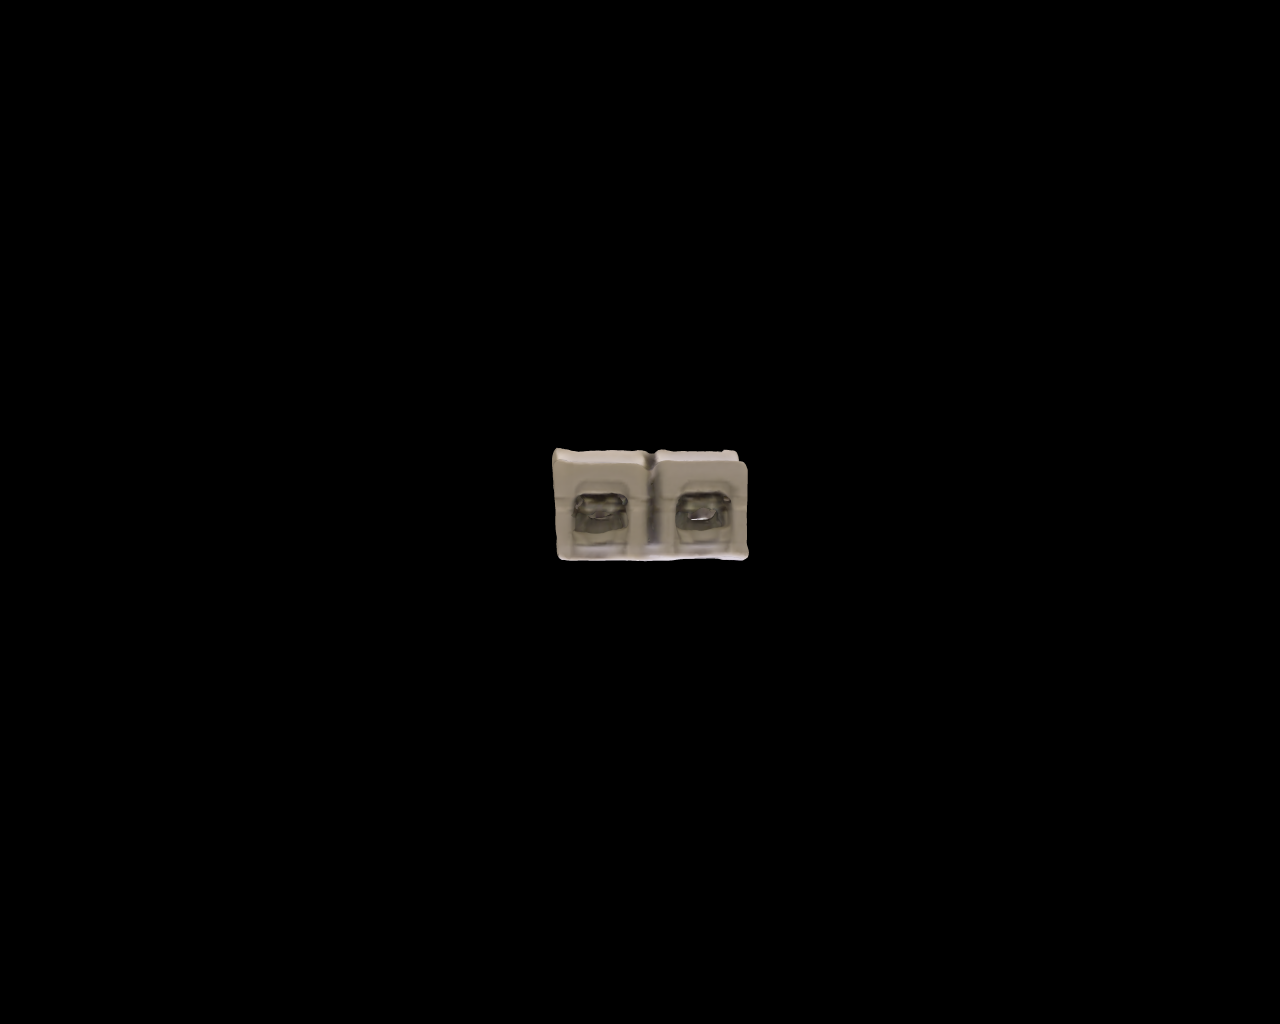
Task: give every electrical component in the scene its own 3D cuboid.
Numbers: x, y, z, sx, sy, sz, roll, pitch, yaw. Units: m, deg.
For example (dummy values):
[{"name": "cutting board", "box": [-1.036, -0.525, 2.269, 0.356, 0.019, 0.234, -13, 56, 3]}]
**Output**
[{"name": "electrical component", "box": [0.001, -0.003, 0.650, 0.105, 0.060, 0.186, 0, -2, -4]}]
